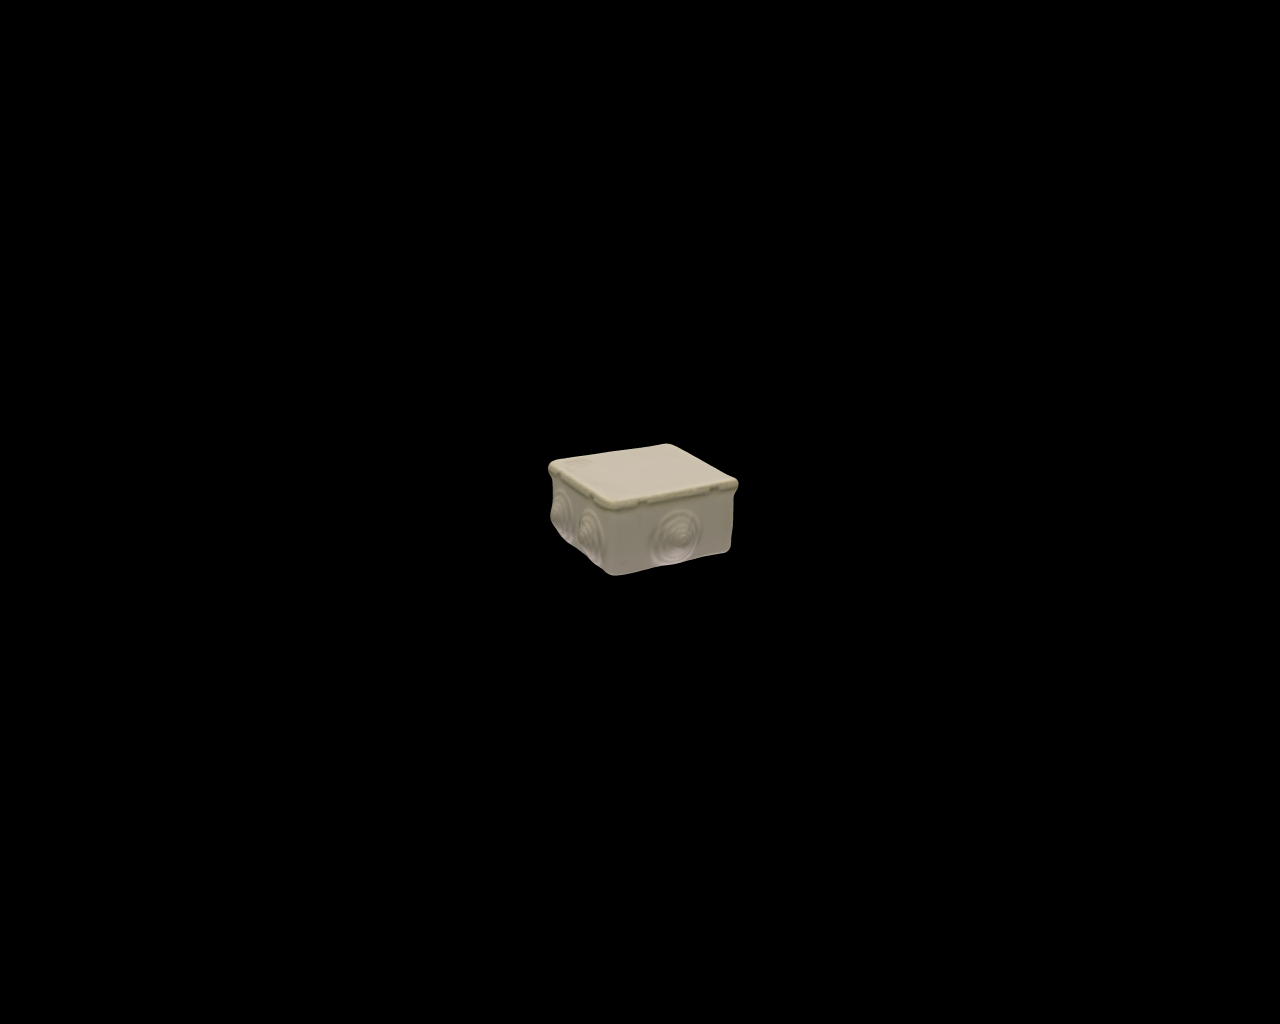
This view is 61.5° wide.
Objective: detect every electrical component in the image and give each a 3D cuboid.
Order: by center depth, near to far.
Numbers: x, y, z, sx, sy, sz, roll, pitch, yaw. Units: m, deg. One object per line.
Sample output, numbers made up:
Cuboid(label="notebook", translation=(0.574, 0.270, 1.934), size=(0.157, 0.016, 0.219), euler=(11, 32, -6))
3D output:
Cuboid(label="electrical component", translation=(0.001, -0.003, 0.650), size=(0.100, 0.048, 0.100), euler=(-10, 23, -26))
